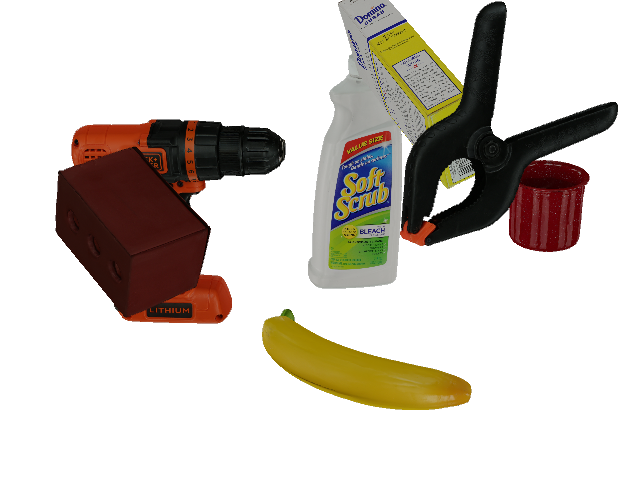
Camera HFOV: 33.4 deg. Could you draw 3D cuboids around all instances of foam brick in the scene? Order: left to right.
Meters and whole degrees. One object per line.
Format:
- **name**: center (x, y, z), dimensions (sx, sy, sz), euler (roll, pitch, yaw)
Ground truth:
- **foam brick**: center (-0.108, -0.006, 0.609), dimensions (0.051, 0.053, 0.078), euler (-24, 57, -35)

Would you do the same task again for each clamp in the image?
- **clamp**: center (0.123, -0.062, 0.729), dimensions (0.120, 0.171, 0.039), euler (30, 3, -5)

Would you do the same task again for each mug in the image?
- **mug**: center (0.269, -0.043, 1.241), dimensions (0.093, 0.081, 0.117), euler (21, 34, 39)

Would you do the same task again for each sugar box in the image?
- **sugar box**: center (0.077, -0.134, 0.912), dimensions (0.048, 0.176, 0.093), euler (-25, -40, -3)

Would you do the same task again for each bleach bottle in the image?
- **bleach bottle**: center (0.036, -0.074, 1.142), dimensions (0.102, 0.251, 0.068), euler (-3, 24, -5)

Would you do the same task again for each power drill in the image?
- **power drill**: center (-0.120, -0.018, 0.950), dimensions (0.184, 0.188, 0.057), euler (2, 26, 5)

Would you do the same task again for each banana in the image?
- **banana**: center (0.018, 0.091, 0.813), dimensions (0.198, 0.037, 0.069), euler (21, 38, 39)
